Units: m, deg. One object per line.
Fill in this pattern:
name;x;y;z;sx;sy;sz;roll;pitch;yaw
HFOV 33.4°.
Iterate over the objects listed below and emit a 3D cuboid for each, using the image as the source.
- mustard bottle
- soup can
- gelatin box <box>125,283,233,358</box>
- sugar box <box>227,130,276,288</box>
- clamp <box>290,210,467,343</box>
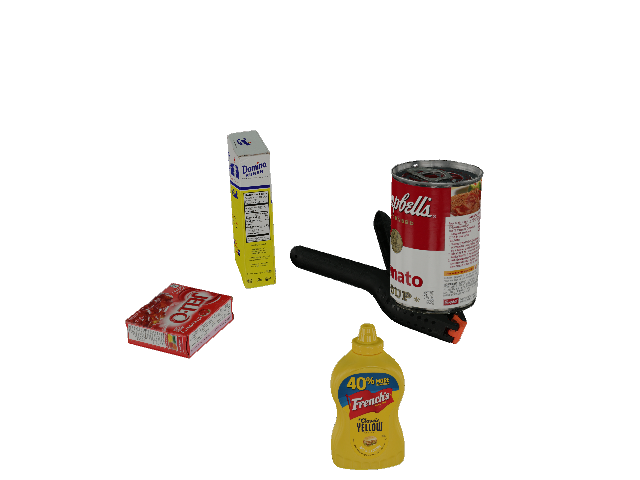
mustard bottle;0.061;0.201;1.388;0.096;0.192;0.058;-1;15;-3
soup can;0.086;-0.004;0.804;0.068;0.102;0.068;0;18;0
gelatin box;-0.140;0.078;1.068;0.073;0.030;0.089;11;29;25
sugar box;-0.086;-0.039;1.326;0.048;0.176;0.093;-9;24;-11
clamp;0.077;0.047;1.228;0.164;0.036;0.210;-18;49;-37
